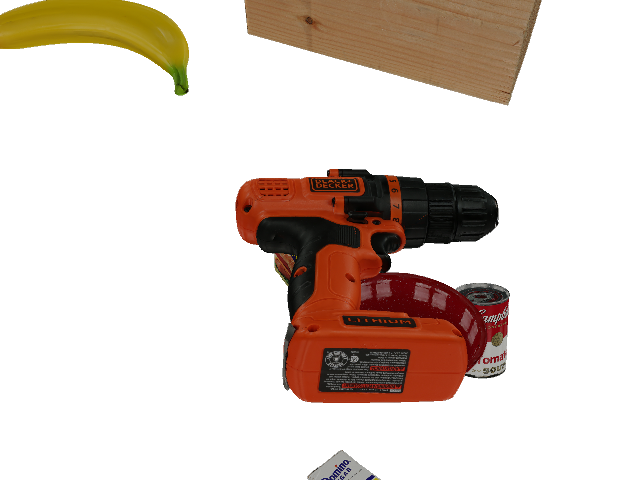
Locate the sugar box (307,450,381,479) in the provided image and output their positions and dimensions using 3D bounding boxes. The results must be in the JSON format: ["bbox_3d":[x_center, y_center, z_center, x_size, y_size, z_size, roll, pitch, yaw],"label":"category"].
[{"bbox_3d":[0.065,0.245,0.823,0.048,0.093,0.176,-34,38,-28],"label":"sugar box"}]

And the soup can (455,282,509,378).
[{"bbox_3d":[0.199,0.112,1.329,0.068,0.102,0.068,-1,18,0],"label":"soup can"}]

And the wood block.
[{"bbox_3d":[0.055,-0.184,0.784,0.206,0.090,0.091,17,-27,10],"label":"wood block"}]

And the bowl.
[{"bbox_3d":[0.074,0.099,1.009,0.162,0.055,0.162,2,37,-2],"label":"bowl"}]

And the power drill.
[{"bbox_3d":[0.040,0.021,0.686,0.184,0.057,0.187,-1,35,-6],"label":"power drill"}]

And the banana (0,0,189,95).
[{"bbox_3d":[-0.184,-0.169,0.867,0.198,0.069,0.037,14,-39,18],"label":"banana"}]

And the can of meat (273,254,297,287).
[{"bbox_3d":[-0.016,0.012,1.216,0.057,0.084,0.102,-15,39,-21],"label":"can of meat"}]
